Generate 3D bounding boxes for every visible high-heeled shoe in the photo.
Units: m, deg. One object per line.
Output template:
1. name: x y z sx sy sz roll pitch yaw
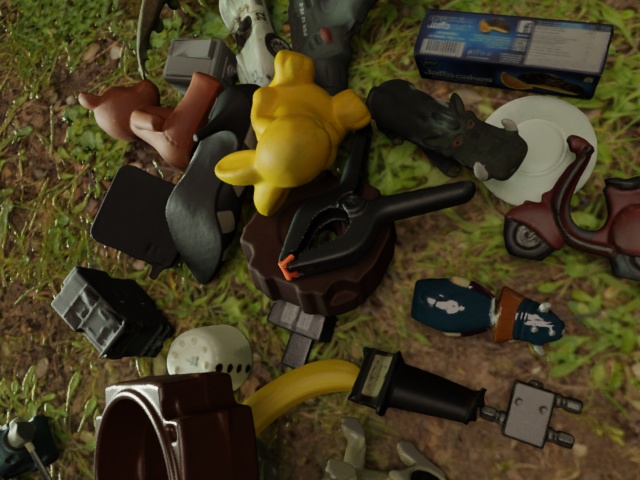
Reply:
1. high-heeled shoe: -0.117 -0.071 0.682 0.086 0.145 0.248 23 127 15

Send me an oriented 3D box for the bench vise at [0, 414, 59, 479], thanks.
1. bench vise: -0.461 0.299 0.656 0.224 0.240 0.129 -28 75 28

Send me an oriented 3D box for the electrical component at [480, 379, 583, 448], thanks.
1. electrical component: 0.216 0.176 0.554 0.094 0.021 0.063 13 84 21

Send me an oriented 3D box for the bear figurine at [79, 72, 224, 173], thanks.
1. bear figurine: -0.211 -0.171 0.719 0.196 0.120 0.132 33 88 27

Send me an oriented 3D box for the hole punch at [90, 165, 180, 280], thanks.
1. hole punch: -0.226 -0.030 0.720 0.116 0.092 0.142 26 86 -10

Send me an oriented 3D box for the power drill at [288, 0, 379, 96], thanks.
1. power drill: 0.048 -0.263 0.644 0.207 0.086 0.232 -37 60 41

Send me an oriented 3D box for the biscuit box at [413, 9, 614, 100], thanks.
1. biscuit box: 0.212 -0.211 0.609 0.203 0.062 0.059 15 85 21

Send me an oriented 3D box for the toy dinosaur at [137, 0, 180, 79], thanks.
1. toy dinosaur: -0.159 -0.443 0.706 0.105 0.198 0.471 29 90 21

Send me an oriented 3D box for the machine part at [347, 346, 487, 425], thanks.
1. machine part: 0.104 0.160 0.573 0.139 0.039 0.084 9 46 18

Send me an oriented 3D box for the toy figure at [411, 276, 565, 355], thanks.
1. toy figure: 0.175 0.075 0.569 0.155 0.064 0.058 10 46 16

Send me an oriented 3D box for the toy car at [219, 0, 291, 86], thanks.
1. toy car: -0.091 -0.280 0.712 0.073 0.056 0.202 -37 65 51

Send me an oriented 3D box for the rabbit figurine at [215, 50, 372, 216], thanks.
1. rabbit figurine: -0.035 -0.106 0.557 0.162 0.173 0.121 -41 112 15

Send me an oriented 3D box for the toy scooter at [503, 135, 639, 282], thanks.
1. toy scooter: 0.287 -0.032 0.539 0.184 0.075 0.135 14 93 23

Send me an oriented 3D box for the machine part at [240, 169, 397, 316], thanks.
1. machine part: -0.001 -0.002 0.612 0.179 0.056 0.179 -5 56 7

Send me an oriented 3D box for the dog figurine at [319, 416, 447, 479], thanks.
1. dog figurine: 0.041 0.310 0.561 0.172 0.121 0.190 29 109 16

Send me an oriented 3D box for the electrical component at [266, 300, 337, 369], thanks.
1. electrical component: -0.021 0.094 0.638 0.075 0.047 0.119 21 85 22

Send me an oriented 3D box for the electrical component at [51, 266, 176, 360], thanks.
1. electrical component: -0.266 0.089 0.686 0.134 0.114 0.058 40 92 19

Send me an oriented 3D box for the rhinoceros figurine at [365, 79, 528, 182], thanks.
1. rhinoceros figurine: 0.137 -0.124 0.590 0.191 0.112 0.073 37 92 31

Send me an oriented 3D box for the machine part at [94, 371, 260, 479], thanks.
1. machine part: -0.149 0.236 0.530 0.201 0.087 0.201 -17 74 46
